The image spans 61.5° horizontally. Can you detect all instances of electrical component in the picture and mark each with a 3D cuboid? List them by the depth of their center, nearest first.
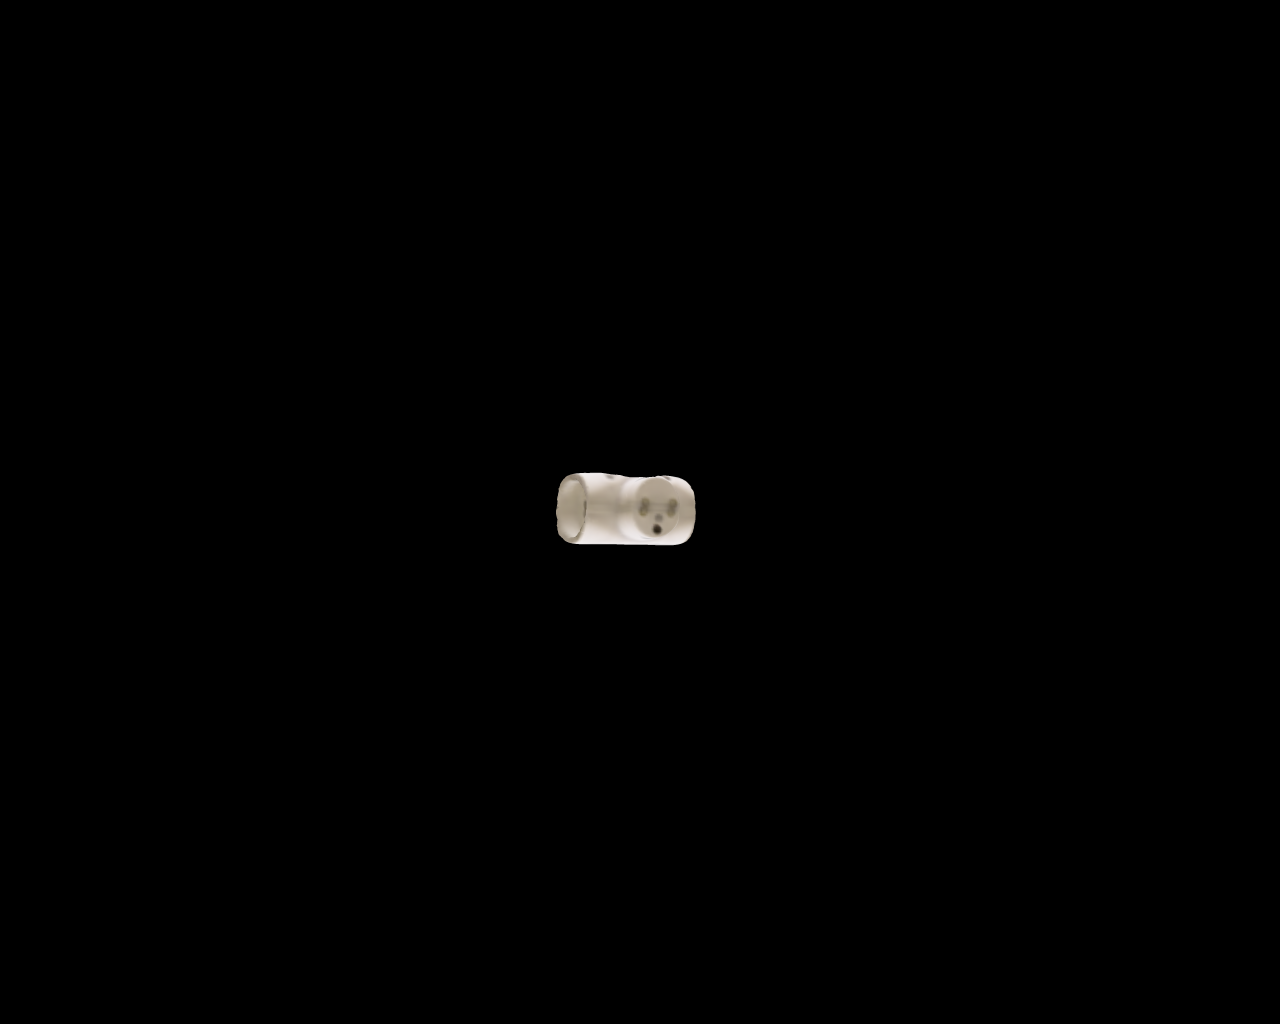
[{"bbox_3d":[0.001,-0.003,0.650,0.077,0.044,0.079,2,-3,-31],"label":"electrical component"}]
